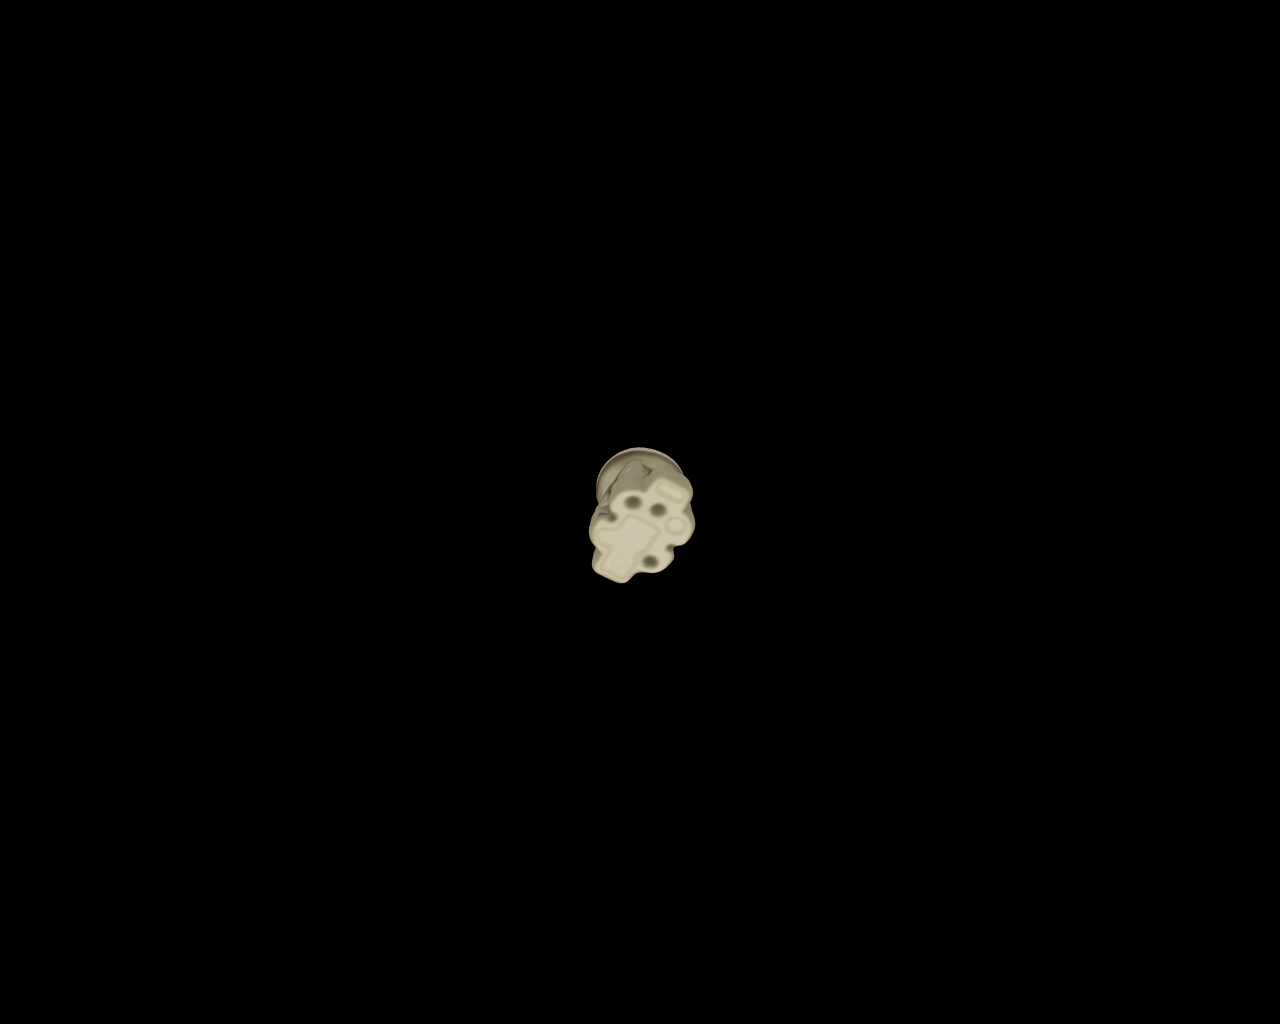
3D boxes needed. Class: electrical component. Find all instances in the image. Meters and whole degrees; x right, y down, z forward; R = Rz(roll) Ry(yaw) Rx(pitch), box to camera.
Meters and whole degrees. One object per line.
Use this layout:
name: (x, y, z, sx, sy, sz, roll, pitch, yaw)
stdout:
electrical component: (0.001, -0.003, 0.650, 0.058, 0.078, 0.057, 28, 28, -16)
